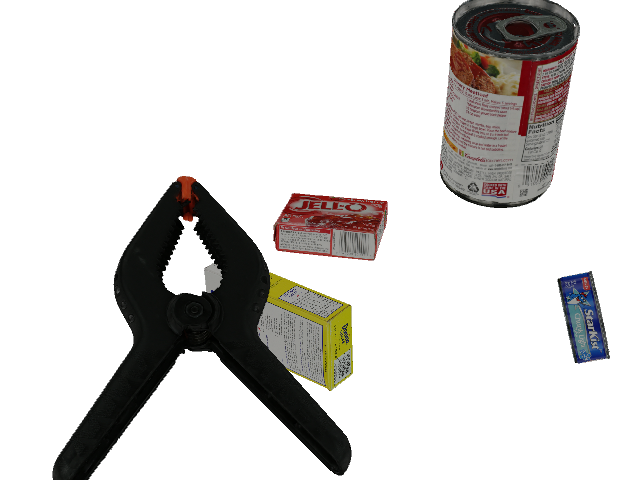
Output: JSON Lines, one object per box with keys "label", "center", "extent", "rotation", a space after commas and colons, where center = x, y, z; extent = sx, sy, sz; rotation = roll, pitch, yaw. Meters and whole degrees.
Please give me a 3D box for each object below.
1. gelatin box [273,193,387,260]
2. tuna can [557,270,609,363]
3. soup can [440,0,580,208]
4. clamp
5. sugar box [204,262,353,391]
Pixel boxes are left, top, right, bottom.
{"label": "gelatin box", "center": [0.010, -0.014, 0.930], "extent": [0.089, 0.030, 0.073], "rotation": [6, 24, 10]}
{"label": "tuna can", "center": [0.252, 0.074, 1.025], "extent": [0.034, 0.086, 0.086], "rotation": [-12, -3, 12]}
{"label": "soup can", "center": [0.104, -0.077, 0.601], "extent": [0.068, 0.102, 0.068], "rotation": [0, 40, 0]}
{"label": "clamp", "center": [-0.065, 0.054, 0.639], "extent": [0.164, 0.210, 0.036], "rotation": [3, -33, -5]}
{"label": "sugar box", "center": [-0.046, 0.086, 1.153], "extent": [0.176, 0.093, 0.048], "rotation": [23, 38, 35]}
